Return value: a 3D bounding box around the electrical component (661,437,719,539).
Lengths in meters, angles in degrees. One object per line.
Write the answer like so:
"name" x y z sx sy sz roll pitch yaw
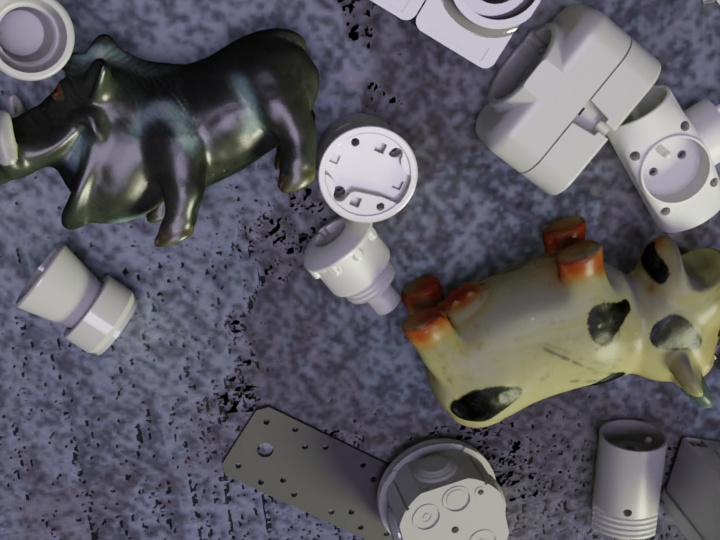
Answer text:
"electrical component" 0.269 0.161 0.696 0.109 0.108 0.056 9 106 -10

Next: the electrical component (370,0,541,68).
"electrical component" 0.026 -0.183 0.562 0.150 0.061 0.089 28 105 -16

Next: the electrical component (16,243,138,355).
"electrical component" -0.164 0.018 0.624 0.055 0.045 0.045 37 102 -18

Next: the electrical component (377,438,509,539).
"electrical component" 0.054 0.154 0.695 0.080 0.051 0.080 -4 110 -11

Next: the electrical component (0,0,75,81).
"electrical component" -0.176 -0.123 0.558 0.044 0.065 0.044 -6 106 -23

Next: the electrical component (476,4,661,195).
"electrical component" 0.113 -0.099 0.608 0.059 0.053 0.095 34 103 -18

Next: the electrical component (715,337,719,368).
"electrical component" 0.244 0.051 0.680 0.048 0.055 0.066 -40 110 9

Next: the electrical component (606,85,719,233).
"electrical component" 0.194 -0.074 0.632 0.079 0.044 0.077 -32 111 8

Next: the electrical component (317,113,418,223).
"electrical component" 0.002 -0.060 0.613 0.055 0.047 0.055 -2 111 -6

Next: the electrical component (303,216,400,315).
"electrical component" 0.000 0.000 0.638 0.048 0.048 0.062 -36 117 7

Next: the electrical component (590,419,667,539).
"electrical component" 0.177 0.145 0.713 0.043 0.043 0.081 -2 111 -6
